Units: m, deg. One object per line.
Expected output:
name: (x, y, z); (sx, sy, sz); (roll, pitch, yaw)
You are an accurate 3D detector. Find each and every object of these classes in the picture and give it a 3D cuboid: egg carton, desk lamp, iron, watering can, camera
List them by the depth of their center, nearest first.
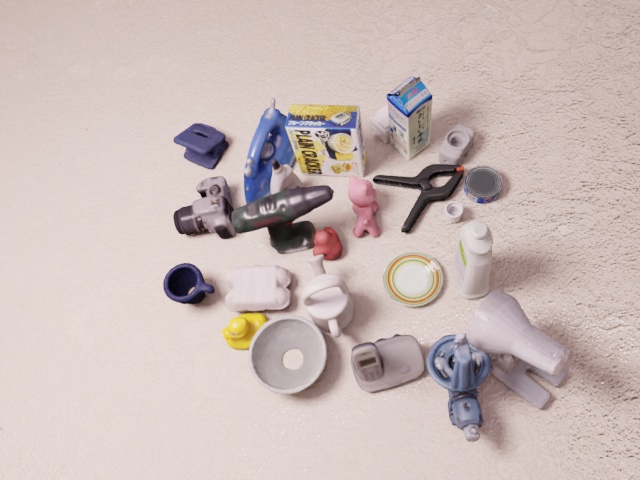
desk lamp: (0.382, 0.207, 1.094); (0.202, 0.214, 0.118); (36, 77, 21)
watering can: (0.010, 0.116, 1.199); (0.101, 0.194, 0.172); (-36, 67, -7)
egg carton: (-0.139, 0.110, 1.292); (0.150, 0.069, 0.107); (-4, 67, 7)
camera: (-0.282, -0.074, 1.374); (0.136, 0.101, 0.143); (-12, 66, 4)
iron: (-0.137, -0.210, 1.387); (0.118, 0.141, 0.258); (15, 70, 15)

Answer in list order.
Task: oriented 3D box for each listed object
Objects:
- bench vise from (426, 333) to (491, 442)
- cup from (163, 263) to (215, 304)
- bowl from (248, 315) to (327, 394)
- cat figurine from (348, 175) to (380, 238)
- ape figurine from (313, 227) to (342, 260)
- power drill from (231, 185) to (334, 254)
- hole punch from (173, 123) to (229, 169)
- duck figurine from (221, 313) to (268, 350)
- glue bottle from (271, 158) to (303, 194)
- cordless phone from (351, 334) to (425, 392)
bench vise: (0.281, 0.262, 1.082); (0.121, 0.220, 0.207); (-25, 66, -2)
cup: (-0.284, 0.111, 1.300); (0.117, 0.095, 0.092); (10, 69, 13)
bowl: (-0.063, 0.248, 1.220); (0.167, 0.075, 0.167); (-3, 67, 7)
cat figurine: (0.099, -0.082, 1.310); (0.067, 0.118, 0.128); (-7, 67, 6)
ape figurine: (0.012, 0.005, 1.301); (0.078, 0.092, 0.076); (-43, 68, -10)
power drill: (-0.070, -0.046, 1.271); (0.229, 0.209, 0.075); (-12, 66, 4)
hole punch: (-0.302, -0.252, 1.457); (0.108, 0.091, 0.101); (23, 73, 17)
duck figurine: (-0.167, 0.192, 1.253); (0.104, 0.086, 0.077); (-25, 66, -2)
glue bottle: (-0.087, -0.142, 1.333); (0.078, 0.173, 0.037); (-39, 67, -8)
cordless phone: (0.131, 0.233, 1.136); (0.147, 0.185, 0.094); (-20, 66, 0)
